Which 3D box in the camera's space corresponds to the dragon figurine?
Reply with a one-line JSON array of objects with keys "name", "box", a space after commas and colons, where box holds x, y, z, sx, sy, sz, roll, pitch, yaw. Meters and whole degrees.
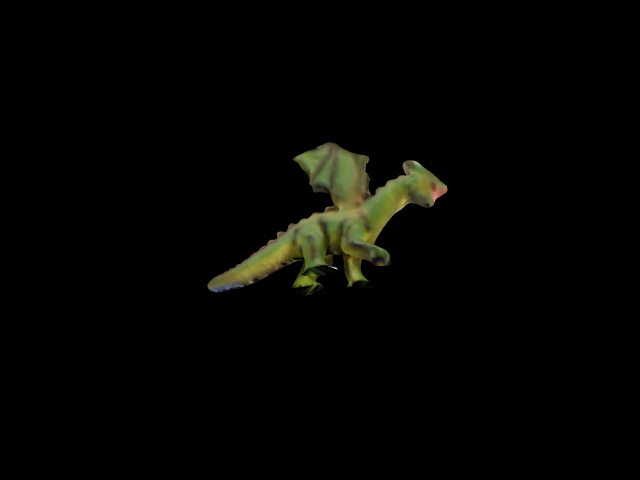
[{"name": "dragon figurine", "box": [0.003, -0.043, 0.850, 0.409, 0.247, 0.120, -5, -23, 14]}]
